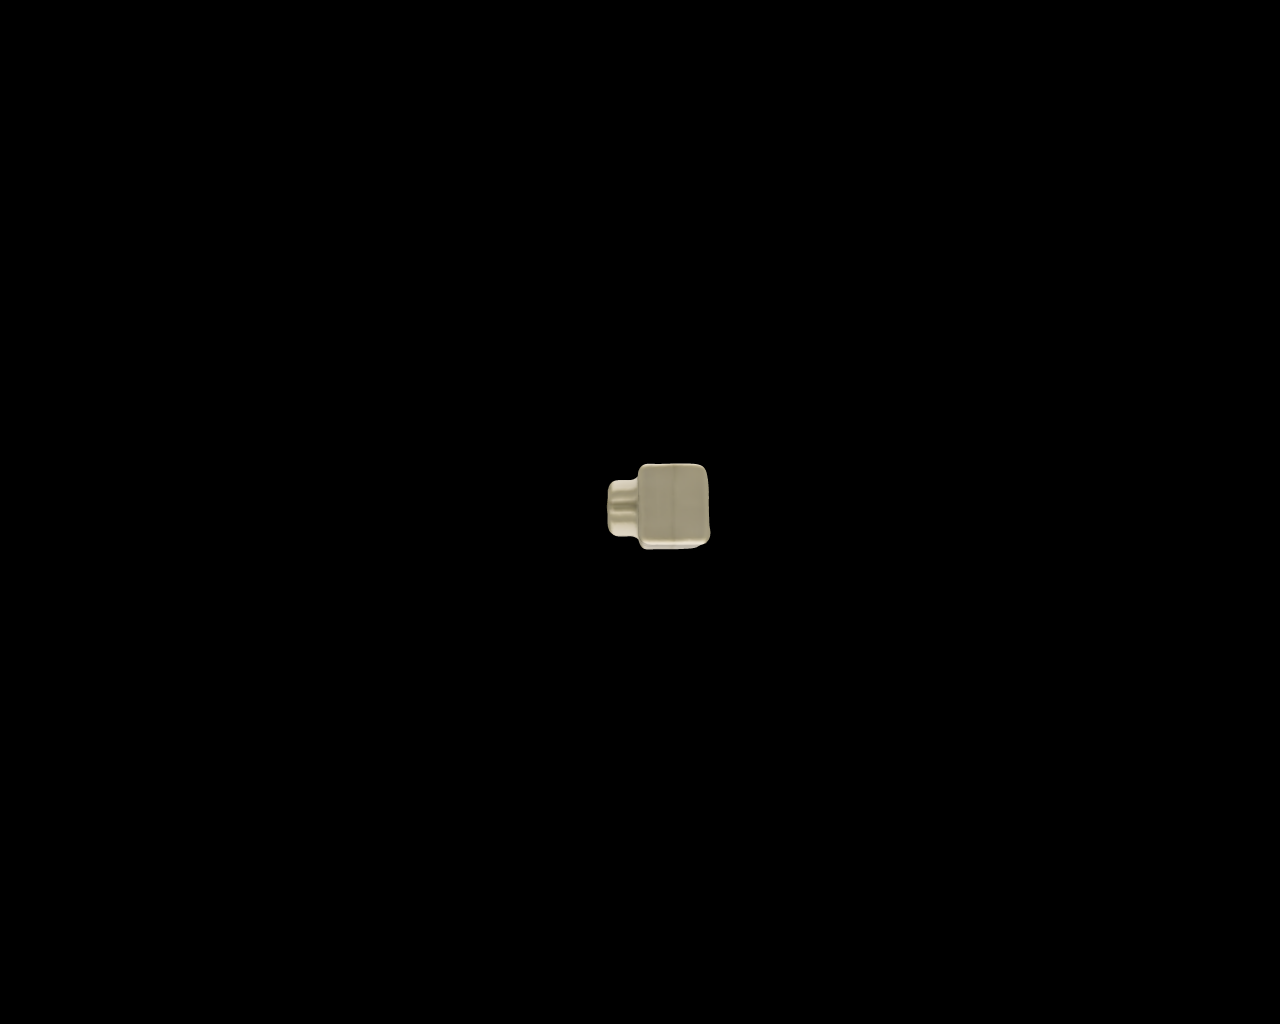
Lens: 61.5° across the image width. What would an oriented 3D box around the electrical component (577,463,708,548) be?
[{"bbox_3d":[0.001,-0.003,0.650,0.077,0.047,0.065,0,-4,0],"label":"electrical component"}]
